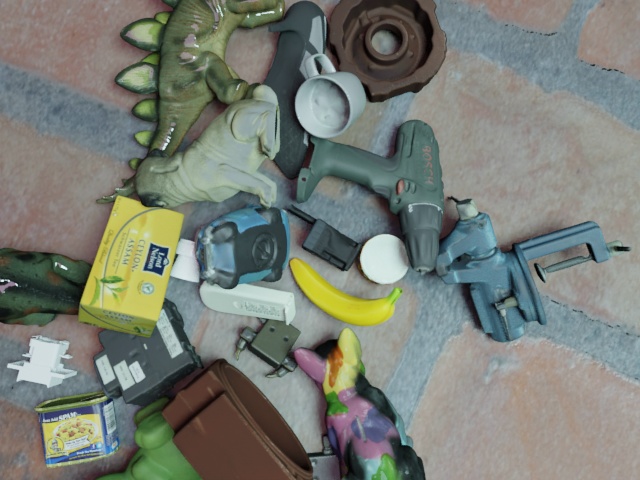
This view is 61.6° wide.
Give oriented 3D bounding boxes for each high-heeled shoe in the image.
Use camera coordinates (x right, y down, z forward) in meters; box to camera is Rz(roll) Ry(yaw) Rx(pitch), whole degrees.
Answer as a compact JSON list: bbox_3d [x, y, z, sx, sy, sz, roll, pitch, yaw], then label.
[{"bbox_3d":[-0.028,-0.226,0.813,0.086,0.145,0.248,10,115,28],"label":"high-heeled shoe"}]

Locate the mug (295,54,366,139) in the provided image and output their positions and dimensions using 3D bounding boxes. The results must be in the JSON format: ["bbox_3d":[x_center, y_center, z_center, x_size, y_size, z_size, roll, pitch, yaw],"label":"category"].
[{"bbox_3d":[0.016,-0.203,0.742,0.081,0.107,0.109,-24,101,30],"label":"mug"}]

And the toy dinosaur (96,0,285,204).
[{"bbox_3d":[-0.184,-0.253,0.783,0.199,0.105,0.471,20,86,7],"label":"toy dinosaur"}]

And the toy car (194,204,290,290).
[{"bbox_3d":[-0.120,0.009,0.752,0.103,0.161,0.109,7,106,37],"label":"toy car"}]

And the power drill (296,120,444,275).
[{"bbox_3d":[0.073,-0.074,0.757,0.207,0.086,0.232,8,66,9],"label":"power drill"}]

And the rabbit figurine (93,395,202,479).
[{"bbox_3d":[-0.237,0.321,0.728,0.170,0.121,0.159,-36,109,-18],"label":"rabbit figurine"}]

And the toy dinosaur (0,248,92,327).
[{"bbox_3d":[-0.437,0.058,0.704,0.405,0.192,0.131,2,88,0],"label":"toy dinosaur"}]

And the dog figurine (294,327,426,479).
[{"bbox_3d":[0.047,0.231,0.713,0.108,0.191,0.219,-25,102,3],"label":"dog figurine"}]

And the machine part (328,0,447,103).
[{"bbox_3d":[0.099,-0.295,0.808,0.179,0.056,0.179,0,88,1],"label":"machine part"}]

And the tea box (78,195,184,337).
[{"bbox_3d":[-0.252,0.034,0.724,0.098,0.068,0.170,15,54,-18],"label":"tea box"}]

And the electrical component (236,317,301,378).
[{"bbox_3d":[-0.074,0.152,0.779,0.102,0.045,0.078,29,56,-1],"label":"electrical component"}]

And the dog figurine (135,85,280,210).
[{"bbox_3d":[-0.152,-0.122,0.718,0.191,0.121,0.172,6,90,0],"label":"dog figurine"}]

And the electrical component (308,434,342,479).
[{"bbox_3d":[-0.002,0.330,0.776,0.063,0.021,0.094,-4,86,-1],"label":"electrical component"}]

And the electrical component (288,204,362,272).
[{"bbox_3d":[-0.002,-0.002,0.775,0.119,0.075,0.047,29,85,-3],"label":"electrical component"}]

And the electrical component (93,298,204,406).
[{"bbox_3d":[-0.246,0.161,0.751,0.134,0.058,0.115,-29,65,-4],"label":"electrical component"}]

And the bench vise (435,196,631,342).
[{"bbox_3d":[0.287,0.025,0.747,0.241,0.129,0.223,-19,94,15],"label":"bench vise"}]

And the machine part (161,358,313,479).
[{"bbox_3d":[-0.098,0.254,0.691,0.087,0.201,0.201,-42,87,-6],"label":"machine part"}]
